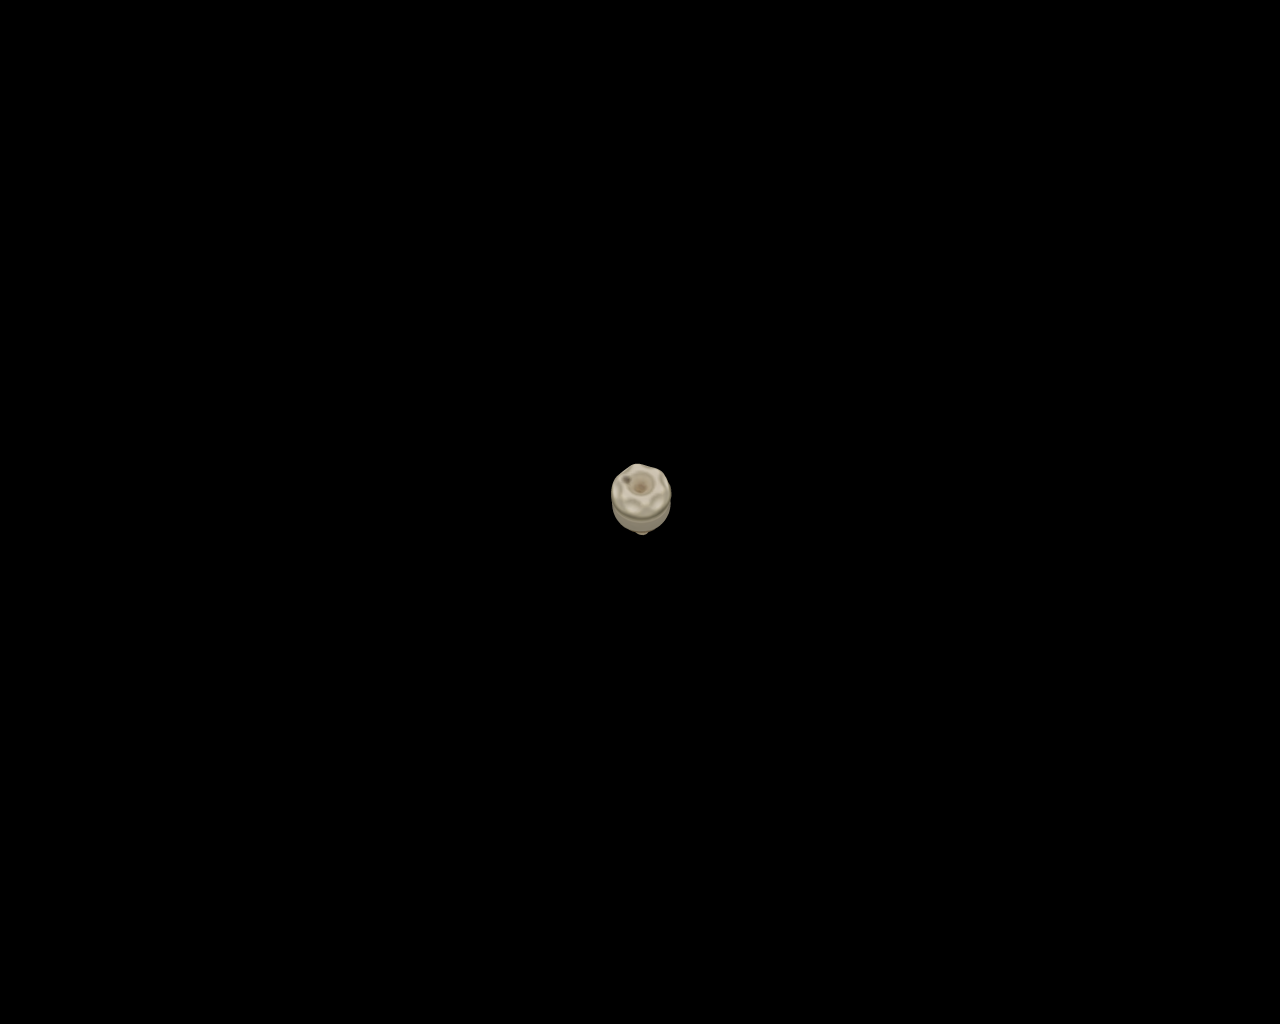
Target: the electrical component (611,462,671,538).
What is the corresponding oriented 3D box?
[{"bbox_3d":[0.001,-0.003,0.650,0.035,0.035,0.061,0,-28,0],"label":"electrical component"}]
